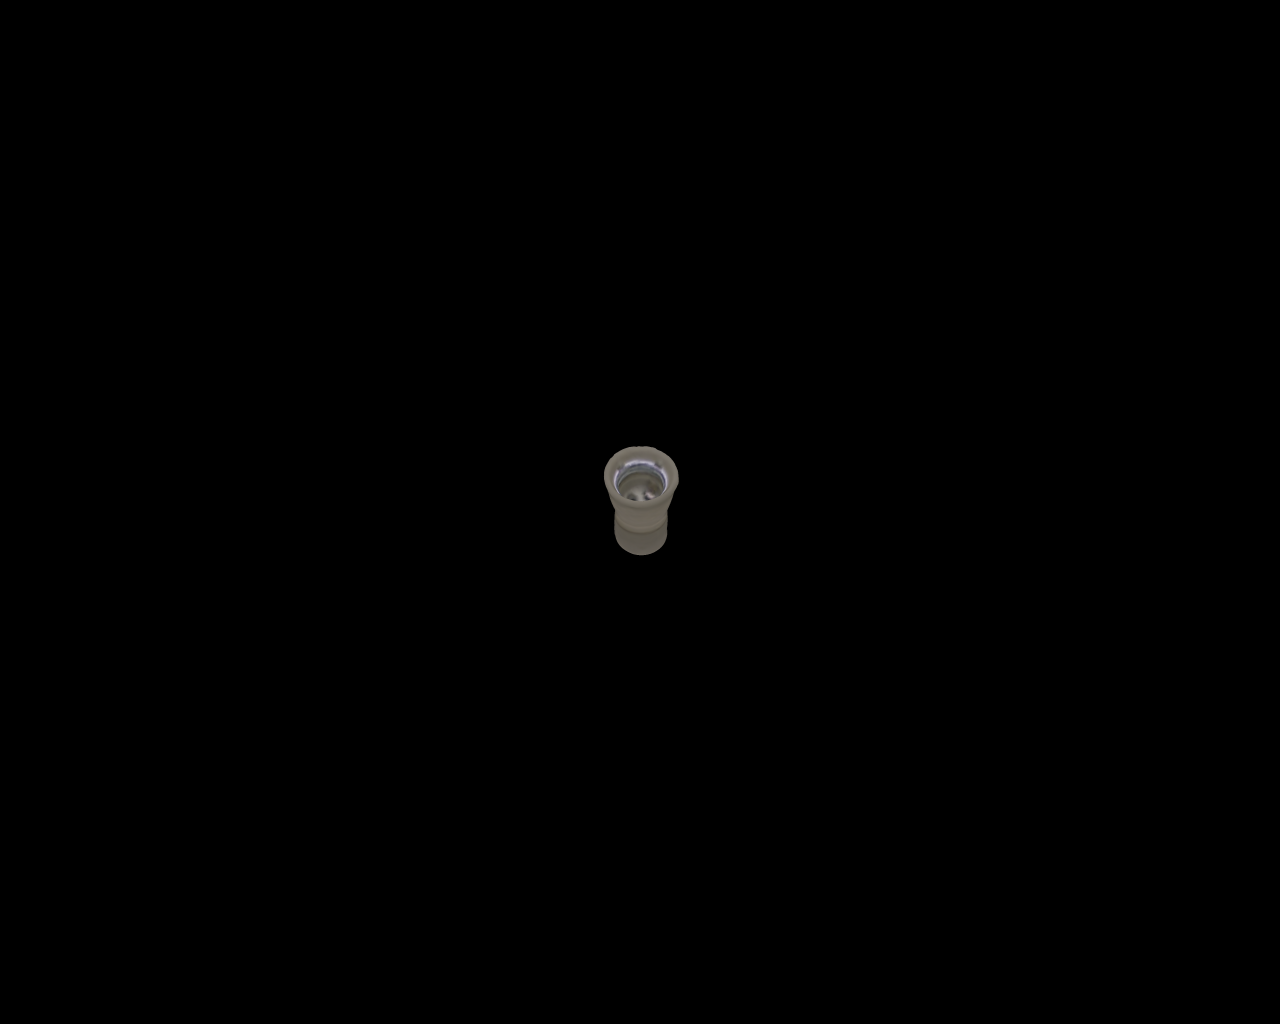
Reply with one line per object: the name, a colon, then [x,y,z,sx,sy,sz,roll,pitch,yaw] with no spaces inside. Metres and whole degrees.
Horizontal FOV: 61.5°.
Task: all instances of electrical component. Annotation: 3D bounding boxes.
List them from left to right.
electrical component: [0.001,-0.003,0.650,0.044,0.044,0.065,0,-38,0]
